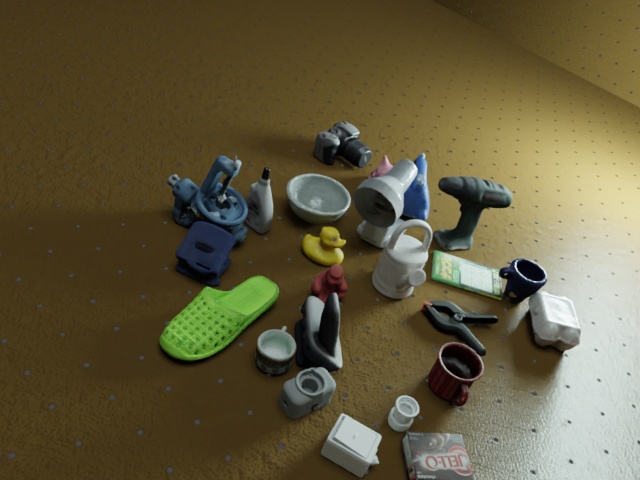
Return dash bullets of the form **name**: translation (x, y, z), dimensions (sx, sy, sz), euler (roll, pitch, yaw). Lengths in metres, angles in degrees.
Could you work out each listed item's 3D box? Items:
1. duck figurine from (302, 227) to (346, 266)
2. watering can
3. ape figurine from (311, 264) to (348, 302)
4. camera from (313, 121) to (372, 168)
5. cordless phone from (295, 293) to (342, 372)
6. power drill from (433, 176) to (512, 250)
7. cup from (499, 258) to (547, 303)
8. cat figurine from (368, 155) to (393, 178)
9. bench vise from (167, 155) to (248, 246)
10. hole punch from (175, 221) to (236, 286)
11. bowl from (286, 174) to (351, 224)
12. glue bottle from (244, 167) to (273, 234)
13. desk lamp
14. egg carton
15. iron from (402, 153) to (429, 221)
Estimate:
- **duck figurine**: translation (0.012, 0.005, 1.344), dimensions (0.104, 0.086, 0.077), euler (22, 40, 6)
- **watering can**: translation (0.194, 0.038, 1.286), dimensions (0.101, 0.194, 0.172), euler (-12, 47, -30)
- **ape figurine**: translation (0.025, 0.091, 1.245), dimensions (0.078, 0.092, 0.076), euler (17, 40, 0)
- **camera**: translation (0.077, -0.276, 1.680), dimensions (0.143, 0.101, 0.136), euler (-25, 55, -39)
- **cordless phone**: translation (0.013, 0.149, 1.100), dimensions (0.094, 0.185, 0.147), euler (4, 41, -15)
- **power drill**: translation (0.372, -0.073, 1.467), dimensions (0.230, 0.208, 0.075), euler (-4, 44, -23)
- **cup**: translation (0.476, 0.105, 1.387), dimensions (0.118, 0.095, 0.091), euler (6, 41, -13)
- **cat figurine**: translation (0.177, -0.185, 1.598), dimensions (0.067, 0.118, 0.128), euler (13, 40, -5)
- **bench vise**: translation (-0.251, -0.104, 1.271), dimensions (0.207, 0.220, 0.121), euler (16, 40, -2)
- **hole punch**: translation (-0.243, 0.027, 1.223), dimensions (0.108, 0.091, 0.101), euler (22, 40, 7)
- **bowl**: translation (-0.010, -0.092, 1.457), dimensions (0.167, 0.075, 0.167), euler (10, 40, -8)
- **glue bottle**: translation (-0.139, -0.099, 1.342), dimensions (0.078, 0.173, 0.037), euler (35, 43, 21)
- **desk lamp**: translation (0.160, -0.086, 1.402), dimensions (0.117, 0.213, 0.204), euler (31, 42, 16)
- **egg carton**: translation (0.543, 0.186, 1.337), dimensions (0.107, 0.069, 0.150), euler (14, 40, -4)
- **iron**: translation (0.264, -0.167, 1.589), dimensions (0.118, 0.141, 0.258), euler (17, 40, 0)
